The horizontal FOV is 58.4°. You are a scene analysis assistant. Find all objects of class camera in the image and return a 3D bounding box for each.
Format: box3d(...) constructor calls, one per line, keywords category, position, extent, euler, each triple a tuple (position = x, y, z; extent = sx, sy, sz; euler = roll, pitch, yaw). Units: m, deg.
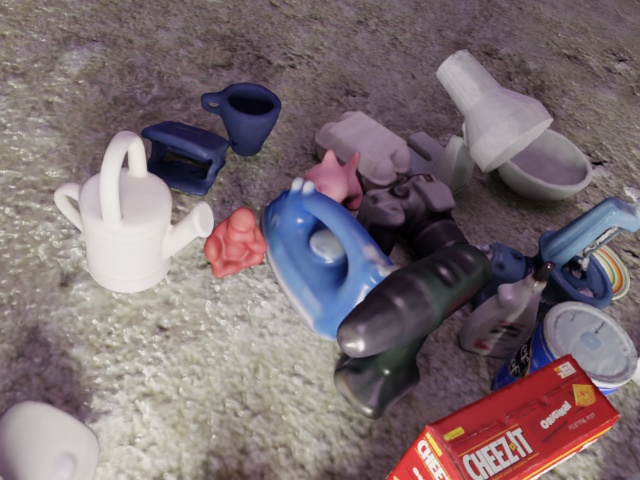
box3d(category="camera", position=(0.142, -0.017, 0.796), extent=(0.143, 0.101, 0.136), euler=(-11, 53, -24))

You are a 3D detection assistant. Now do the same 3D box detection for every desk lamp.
box3d(category="desk lamp", position=(0.220, -0.164, 0.872), extent=(0.118, 0.213, 0.202), euler=(-27, 61, -33))

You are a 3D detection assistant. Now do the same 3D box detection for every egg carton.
box3d(category="egg carton", position=(0.069, -0.140, 0.907), extent=(0.150, 0.069, 0.107), euler=(37, 50, 18))

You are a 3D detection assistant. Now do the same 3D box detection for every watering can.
box3d(category="watering can", position=(-0.210, -0.036, 0.648), extent=(0.173, 0.194, 0.100), euler=(-2, 49, -17))

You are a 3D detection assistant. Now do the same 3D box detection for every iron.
box3d(category="iron", position=(0.007, 0.003, 0.711), extent=(0.119, 0.141, 0.257), euler=(-23, 58, -31))

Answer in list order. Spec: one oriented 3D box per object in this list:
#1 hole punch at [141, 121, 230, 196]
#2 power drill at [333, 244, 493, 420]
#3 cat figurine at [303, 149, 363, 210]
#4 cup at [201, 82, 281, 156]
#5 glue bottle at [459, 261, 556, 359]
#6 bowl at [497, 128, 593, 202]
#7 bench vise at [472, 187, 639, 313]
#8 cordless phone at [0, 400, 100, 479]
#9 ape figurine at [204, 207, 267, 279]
box3d(category="hole punch", position=(-0.190, -0.133, 0.812), extent=(0.108, 0.091, 0.101), euler=(18, 47, 1))
box3d(category="power drill", position=(0.084, 0.099, 0.601), extent=(0.230, 0.208, 0.075), euler=(-31, 63, -35))
box3d(category="cat figurine", position=(0.019, -0.081, 0.806), extent=(0.067, 0.118, 0.128), euler=(35, 49, 16))
box3d(category="cup", position=(-0.123, -0.177, 0.868), extent=(0.118, 0.095, 0.091), euler=(6, 48, -10))
box3d(category="glue bottle", position=(0.232, 0.081, 0.683), extent=(0.078, 0.173, 0.037), euler=(9, 47, -7))
box3d(category="bowl", position=(0.364, -0.119, 0.968), extent=(0.167, 0.075, 0.167), euler=(8, 47, -9))
box3d(category="bench vise", position=(0.300, 0.028, 0.719), extent=(0.208, 0.220, 0.121), euler=(-4, 50, -19))
box3d(category="cordless phone", position=(-0.241, 0.184, 0.447), extent=(0.094, 0.185, 0.147), euler=(10, 47, -7))
box3d(category="ape figurine", position=(-0.103, -0.004, 0.720), extent=(0.078, 0.092, 0.076), euler=(15, 47, -2))
